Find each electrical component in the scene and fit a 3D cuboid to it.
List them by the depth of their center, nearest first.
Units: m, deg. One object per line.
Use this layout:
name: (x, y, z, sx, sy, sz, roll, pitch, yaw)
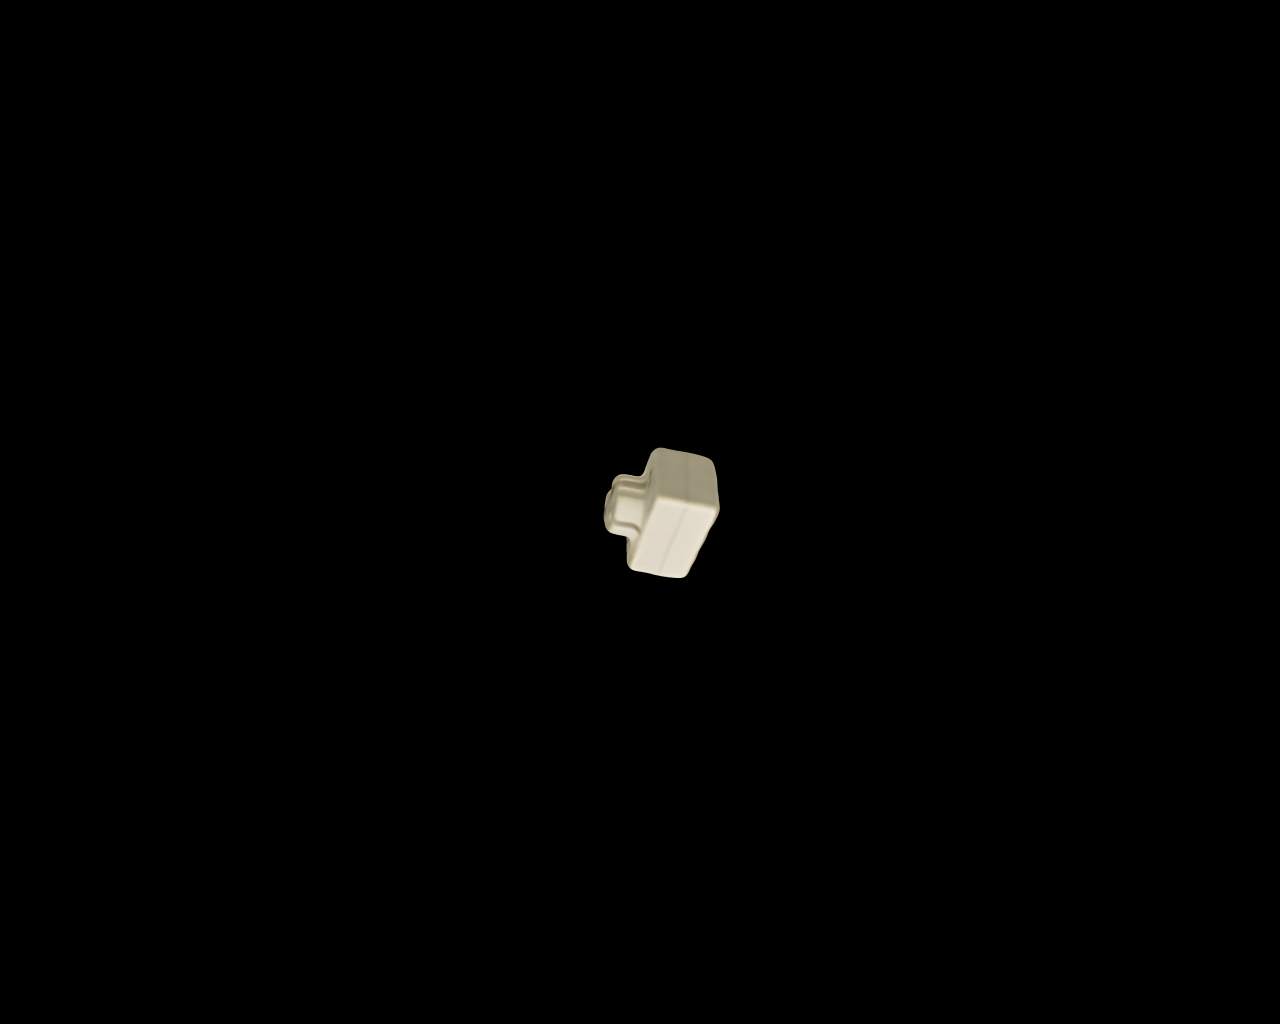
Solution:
electrical component: (0.001, -0.003, 0.650, 0.077, 0.047, 0.065, 11, -47, -11)
